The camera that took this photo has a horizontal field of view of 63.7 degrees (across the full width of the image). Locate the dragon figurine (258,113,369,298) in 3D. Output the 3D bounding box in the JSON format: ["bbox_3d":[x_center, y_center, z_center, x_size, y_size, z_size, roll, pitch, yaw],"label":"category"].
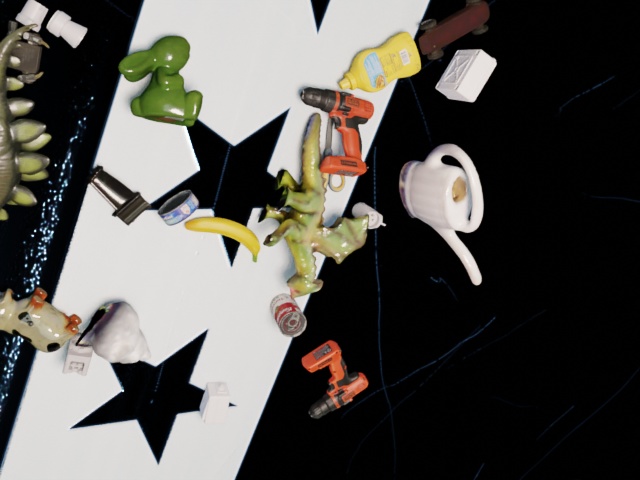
[{"bbox_3d":[0.004,-0.060,1.185,0.241,0.411,0.123,25,-2,-21],"label":"dragon figurine"}]

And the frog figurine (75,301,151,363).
[{"bbox_3d":[-0.428,0.217,1.135,0.157,0.122,0.140,43,13,-24],"label":"frog figurine"}]

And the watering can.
[{"bbox_3d":[0.298,-0.067,1.246,0.105,0.342,0.226,-23,25,-29],"label":"watering can"}]
